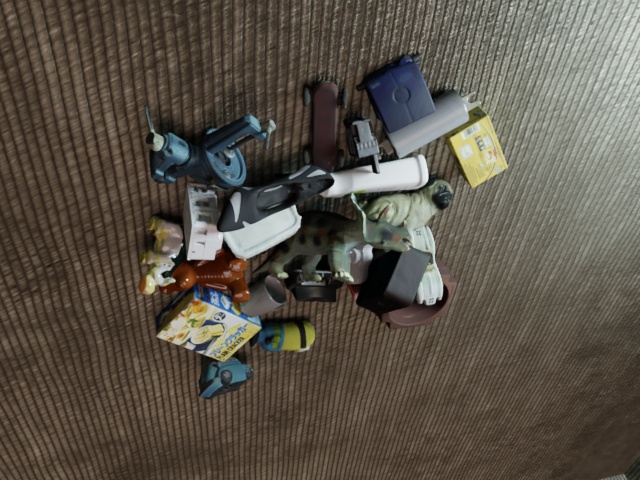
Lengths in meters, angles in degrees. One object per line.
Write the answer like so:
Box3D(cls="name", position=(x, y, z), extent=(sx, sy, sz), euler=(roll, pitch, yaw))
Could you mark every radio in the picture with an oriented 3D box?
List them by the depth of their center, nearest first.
Box3D(cls="radio", position=(0.165, 0.098, 1.264), extent=(0.073, 0.131, 0.229), euler=(26, 162, -6))

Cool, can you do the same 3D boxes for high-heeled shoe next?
Box3D(cls="high-heeled shoe", position=(-0.082, -0.074, 1.066), extent=(0.145, 0.249, 0.086), euler=(13, 134, 29))

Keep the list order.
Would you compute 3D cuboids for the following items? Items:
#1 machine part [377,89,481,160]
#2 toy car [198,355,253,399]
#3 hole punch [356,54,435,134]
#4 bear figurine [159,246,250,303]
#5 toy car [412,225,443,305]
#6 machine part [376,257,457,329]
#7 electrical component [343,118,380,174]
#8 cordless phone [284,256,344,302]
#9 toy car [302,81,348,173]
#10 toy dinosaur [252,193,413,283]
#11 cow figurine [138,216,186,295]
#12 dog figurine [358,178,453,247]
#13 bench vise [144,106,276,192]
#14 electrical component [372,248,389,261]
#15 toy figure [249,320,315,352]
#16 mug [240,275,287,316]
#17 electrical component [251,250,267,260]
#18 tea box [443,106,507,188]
Box3D(cls="machine part", position=(0.221, -0.244, 1.133), extent=(0.243, 0.079, 0.079), euler=(-27, 132, 7))
Box3D(cls="toy car", position=(-0.266, 0.360, 1.467), extent=(0.161, 0.103, 0.109), euler=(-3, 144, -52))
Box3D(cls="hole punch", position=(0.157, -0.287, 1.070), extent=(0.142, 0.092, 0.115), euler=(-25, 129, 8))
Box3D(cls="bear figurine", position=(-0.268, 0.079, 1.215), extent=(0.196, 0.132, 0.120), euler=(-8, 115, -19))
Box3D(cls="toy car", position=(0.259, 0.063, 1.351), extent=(0.073, 0.201, 0.056), euler=(-8, 174, -16))
Box3D(cls="machine part", position=(0.255, 0.144, 1.472), extent=(0.201, 0.087, 0.201), euler=(-4, 129, -16))
Box3D(cls="electrical component", position=(0.089, -0.191, 1.109), extent=(0.048, 0.075, 0.119), euler=(-14, 109, -9))
Box3D(cls="cordless phone", position=(-0.001, 0.058, 1.330), extent=(0.146, 0.089, 0.184), euler=(5, 117, -22))
Box3D(cls="toy car", position=(0.009, -0.227, 1.092), extent=(0.089, 0.053, 0.201), euler=(0, 132, 1))
Box3D(cls="toy dinosaur", position=(-0.004, -0.003, 1.210), extent=(0.405, 0.192, 0.131), euler=(0, 169, 33))
Box3D(cls="cow figurine", position=(-0.331, 0.039, 1.152), extent=(0.098, 0.068, 0.167), euler=(15, 88, -36))
Box3D(cls="dog figurine", position=(0.202, -0.091, 1.264), extent=(0.172, 0.121, 0.190), euler=(38, 84, -19))
Box3D(cls="bench vise", position=(-0.198, -0.175, 1.008), extent=(0.241, 0.129, 0.223), euler=(-23, 143, 25))
Box3D(cls="electrical component", position=(0.160, 0.023, 1.367), extent=(0.102, 0.045, 0.078), euler=(26, 146, -31))
Box3D(cls="toy figure", position=(-0.100, 0.259, 1.455), extent=(0.180, 0.082, 0.089), euler=(10, 128, -22))
Box3D(cls="mug", position=(-0.143, 0.150, 1.355), extent=(0.107, 0.081, 0.109), euler=(-29, 143, 24))
Box3D(cls="electrical component", position=(-0.150, 0.007, 1.260), extent=(0.063, 0.021, 0.094), euler=(16, 123, -29))
Box3D(cls="tea box", position=(0.346, -0.210, 1.209), extent=(0.098, 0.068, 0.169), euler=(-29, 133, 9))
